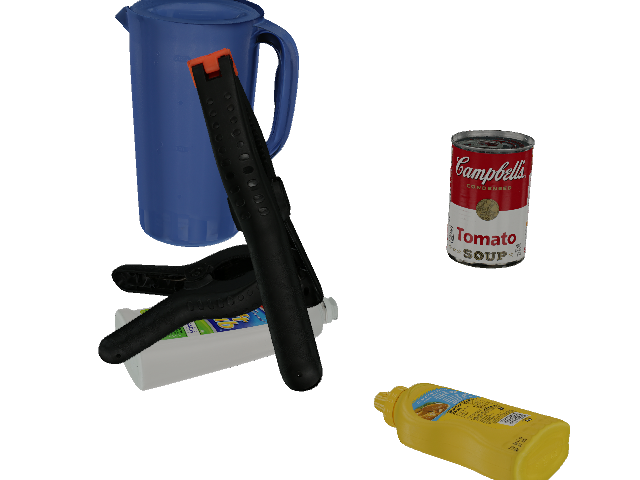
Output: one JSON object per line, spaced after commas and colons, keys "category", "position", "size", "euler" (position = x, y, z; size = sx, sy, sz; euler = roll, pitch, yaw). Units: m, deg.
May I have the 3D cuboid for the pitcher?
{"category": "pitcher", "position": [-0.118, -0.119, 1.071], "size": [0.144, 0.243, 0.149], "euler": [-10, 29, -28]}

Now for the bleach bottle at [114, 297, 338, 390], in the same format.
{"category": "bleach bottle", "position": [-0.101, 0.100, 1.228], "size": [0.250, 0.068, 0.103], "euler": [-12, 33, -23]}

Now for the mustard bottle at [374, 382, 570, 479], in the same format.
{"category": "mustard bottle", "position": [0.130, 0.176, 1.009], "size": [0.192, 0.058, 0.096], "euler": [13, 20, 40]}

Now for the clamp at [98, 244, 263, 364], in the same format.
{"category": "clamp", "position": [-0.102, 0.047, 0.864], "size": [0.172, 0.039, 0.120], "euler": [-13, 38, 14]}

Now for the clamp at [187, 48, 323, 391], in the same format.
{"category": "clamp", "position": [-0.037, -0.020, 0.698], "size": [0.036, 0.210, 0.164], "euler": [-18, 8, 4]}

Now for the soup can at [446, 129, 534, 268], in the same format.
{"category": "soup can", "position": [0.140, -0.035, 0.890], "size": [0.068, 0.102, 0.068], "euler": [0, 19, 0]}
